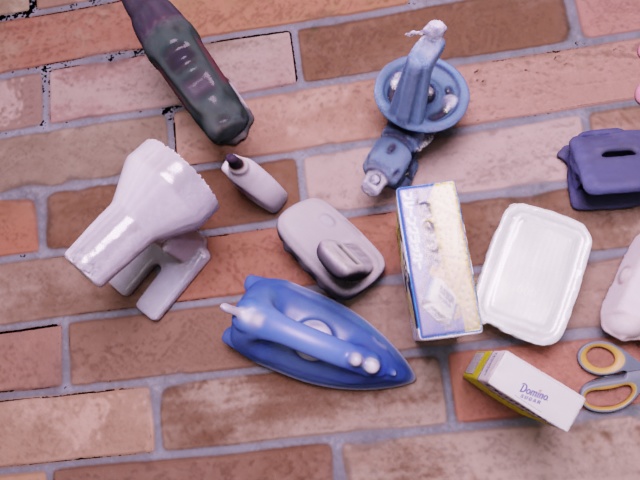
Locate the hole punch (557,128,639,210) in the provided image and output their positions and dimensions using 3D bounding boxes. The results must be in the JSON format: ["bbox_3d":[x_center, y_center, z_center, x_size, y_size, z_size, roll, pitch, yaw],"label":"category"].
[{"bbox_3d":[0.372,-0.096,0.728,0.108,0.091,0.101,-5,80,6],"label":"hole punch"}]

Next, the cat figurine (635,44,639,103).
[{"bbox_3d":[0.457,-0.224,0.726,0.067,0.118,0.128,5,81,8],"label":"cat figurine"}]

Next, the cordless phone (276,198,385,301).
[{"bbox_3d":[0.007,0.003,0.709,0.147,0.185,0.094,42,88,12],"label":"cordless phone"}]

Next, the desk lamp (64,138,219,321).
[{"bbox_3d":[-0.213,-0.005,0.723,0.117,0.213,0.203,37,87,12],"label":"desk lamp"}]

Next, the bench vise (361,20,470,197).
[{"bbox_3d":[0.120,-0.154,0.704,0.121,0.220,0.207,9,82,9],"label":"bench vise"}]

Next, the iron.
[{"bbox_3d":[-0.001,0.127,0.711,0.258,0.141,0.119,19,83,10],"label":"iron"}]

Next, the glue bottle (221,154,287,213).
[{"bbox_3d":[-0.093,-0.082,0.742,0.078,0.173,0.037,31,85,11],"label":"glue bottle"}]

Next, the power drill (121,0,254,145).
[{"bbox_3d":[-0.164,-0.214,0.756,0.075,0.208,0.229,-36,78,0],"label":"power drill"}]

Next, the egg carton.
[{"bbox_3d":[0.417,0.065,0.706,0.107,0.069,0.150,25,84,11],"label":"egg carton"}]
